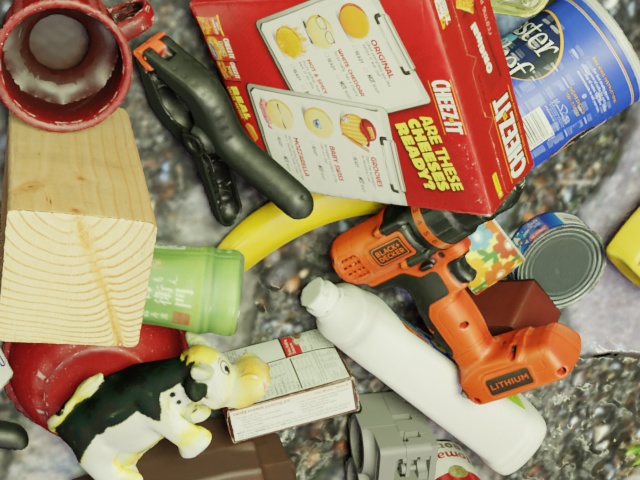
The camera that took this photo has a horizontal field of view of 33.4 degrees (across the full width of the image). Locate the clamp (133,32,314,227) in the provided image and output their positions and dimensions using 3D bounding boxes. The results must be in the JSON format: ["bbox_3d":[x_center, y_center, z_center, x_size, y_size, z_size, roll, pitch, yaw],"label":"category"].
[{"bbox_3d":[-0.074,-0.076,0.795,0.039,0.120,0.171,-51,124,-32],"label":"clamp"}]

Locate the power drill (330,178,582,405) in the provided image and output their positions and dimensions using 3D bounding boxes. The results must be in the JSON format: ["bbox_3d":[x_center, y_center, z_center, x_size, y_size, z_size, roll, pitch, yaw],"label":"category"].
[{"bbox_3d":[0.123,0.035,0.842,0.185,0.057,0.187,-27,108,42],"label":"power drill"}]

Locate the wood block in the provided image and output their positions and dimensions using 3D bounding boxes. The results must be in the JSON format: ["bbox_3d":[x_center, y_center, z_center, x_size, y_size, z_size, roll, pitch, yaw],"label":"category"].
[{"bbox_3d":[-0.173,-0.020,0.736,0.090,0.206,0.091,5,115,-18],"label":"wood block"}]

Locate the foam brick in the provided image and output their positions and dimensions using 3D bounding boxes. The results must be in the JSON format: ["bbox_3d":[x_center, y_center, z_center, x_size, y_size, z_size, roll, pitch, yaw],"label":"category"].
[{"bbox_3d":[0.162,0.070,0.942,0.053,0.078,0.051,45,59,-30],"label":"foam brick"}]

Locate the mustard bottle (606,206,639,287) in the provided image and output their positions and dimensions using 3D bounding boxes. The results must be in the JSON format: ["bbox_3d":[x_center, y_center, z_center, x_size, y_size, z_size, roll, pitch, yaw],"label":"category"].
[{"bbox_3d":[0.335,-0.042,0.938,0.191,0.058,0.096,-52,137,2],"label":"mustard bottle"}]

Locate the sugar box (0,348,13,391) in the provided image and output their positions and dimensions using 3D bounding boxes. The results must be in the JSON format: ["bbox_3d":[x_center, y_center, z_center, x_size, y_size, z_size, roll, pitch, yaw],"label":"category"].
[{"bbox_3d":[-0.310,0.046,0.801,0.093,0.048,0.176,-8,120,21],"label":"sugar box"}]

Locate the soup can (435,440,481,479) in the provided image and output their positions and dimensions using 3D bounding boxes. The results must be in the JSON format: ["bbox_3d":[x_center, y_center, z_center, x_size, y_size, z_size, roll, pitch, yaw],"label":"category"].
[{"bbox_3d":[0.126,0.247,1.018,0.068,0.102,0.068,-6,118,-12],"label":"soup can"}]

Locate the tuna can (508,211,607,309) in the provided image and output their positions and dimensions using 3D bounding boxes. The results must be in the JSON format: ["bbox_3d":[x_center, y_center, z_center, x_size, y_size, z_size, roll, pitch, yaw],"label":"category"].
[{"bbox_3d":[0.211,0.018,0.961,0.086,0.034,0.086,-6,118,-12],"label":"tuna can"}]

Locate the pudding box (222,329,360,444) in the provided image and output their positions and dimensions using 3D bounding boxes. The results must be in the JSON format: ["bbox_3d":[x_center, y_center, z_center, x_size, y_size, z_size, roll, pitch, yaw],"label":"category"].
[{"bbox_3d":[-0.032,0.123,0.917,0.113,0.090,0.039,-15,119,-8],"label":"pudding box"}]

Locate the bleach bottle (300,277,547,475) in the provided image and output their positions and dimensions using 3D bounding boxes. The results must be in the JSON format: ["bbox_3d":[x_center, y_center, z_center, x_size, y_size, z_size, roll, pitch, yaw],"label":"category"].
[{"bbox_3d":[0.085,0.111,0.935,0.250,0.103,0.068,36,98,-28],"label":"bleach bottle"}]

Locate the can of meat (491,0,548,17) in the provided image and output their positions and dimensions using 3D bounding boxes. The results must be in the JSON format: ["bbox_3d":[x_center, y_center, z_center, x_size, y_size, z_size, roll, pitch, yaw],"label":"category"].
[{"bbox_3d":[0.110,-0.206,0.787,0.102,0.084,0.057,3,115,-17],"label":"can of meat"}]

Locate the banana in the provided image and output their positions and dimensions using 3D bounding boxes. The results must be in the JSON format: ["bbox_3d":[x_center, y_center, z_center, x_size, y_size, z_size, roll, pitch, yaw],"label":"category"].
[{"bbox_3d":[-0.006,-0.016,0.882,0.197,0.037,0.069,-16,120,-6],"label":"banana"}]

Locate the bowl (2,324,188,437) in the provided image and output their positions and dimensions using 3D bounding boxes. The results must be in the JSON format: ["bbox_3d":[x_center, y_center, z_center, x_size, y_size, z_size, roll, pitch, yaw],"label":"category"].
[{"bbox_3d":[-0.184,0.115,0.892,0.162,0.055,0.162,-6,118,-12],"label":"bowl"}]

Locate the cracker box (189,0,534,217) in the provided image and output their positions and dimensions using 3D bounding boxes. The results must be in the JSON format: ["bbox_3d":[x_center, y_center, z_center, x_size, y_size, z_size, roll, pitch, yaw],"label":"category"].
[{"bbox_3d":[0.028,-0.110,0.747,0.072,0.214,0.164,-45,127,-34],"label":"cracker box"}]

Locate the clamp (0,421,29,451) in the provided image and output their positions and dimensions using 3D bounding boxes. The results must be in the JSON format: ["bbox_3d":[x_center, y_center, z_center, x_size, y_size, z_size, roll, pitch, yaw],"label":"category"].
[{"bbox_3d":[-0.371,0.166,0.875,0.164,0.036,0.209,-46,118,3],"label":"clamp"}]

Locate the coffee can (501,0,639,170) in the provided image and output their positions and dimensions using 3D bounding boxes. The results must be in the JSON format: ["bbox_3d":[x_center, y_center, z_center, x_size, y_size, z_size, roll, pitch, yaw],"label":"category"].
[{"bbox_3d":[0.168,-0.116,0.840,0.140,0.103,0.102,-34,120,4],"label":"coffee can"}]

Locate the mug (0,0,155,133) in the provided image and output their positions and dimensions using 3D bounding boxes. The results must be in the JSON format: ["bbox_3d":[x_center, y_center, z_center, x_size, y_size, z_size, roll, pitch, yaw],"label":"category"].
[{"bbox_3d":[-0.171,-0.138,0.747,0.117,0.081,0.093,-28,120,0],"label":"mug"}]
